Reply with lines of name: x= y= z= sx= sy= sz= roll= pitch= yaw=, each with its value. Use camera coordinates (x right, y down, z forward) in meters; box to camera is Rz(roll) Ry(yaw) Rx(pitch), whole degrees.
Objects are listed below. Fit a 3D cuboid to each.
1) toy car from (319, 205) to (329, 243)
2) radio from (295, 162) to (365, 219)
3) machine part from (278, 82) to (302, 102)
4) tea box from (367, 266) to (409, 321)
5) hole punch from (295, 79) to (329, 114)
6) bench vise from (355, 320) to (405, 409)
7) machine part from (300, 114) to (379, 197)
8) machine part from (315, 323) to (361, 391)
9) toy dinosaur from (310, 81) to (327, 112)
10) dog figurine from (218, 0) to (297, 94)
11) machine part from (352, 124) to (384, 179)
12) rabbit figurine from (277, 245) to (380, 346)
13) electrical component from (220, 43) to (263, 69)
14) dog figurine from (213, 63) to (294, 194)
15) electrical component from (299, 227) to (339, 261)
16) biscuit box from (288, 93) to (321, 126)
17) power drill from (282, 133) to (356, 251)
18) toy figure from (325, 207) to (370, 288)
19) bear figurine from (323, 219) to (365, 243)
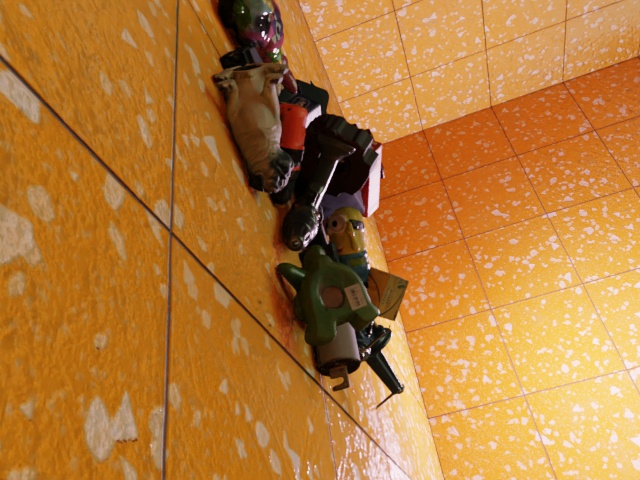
toy car: x=-0.002 y=-0.004 z=1.192 sx=0.073 sy=0.056 sz=0.201 roll=-96 pitch=167 yaw=-74
radio: x=0.027 y=-0.108 z=1.307 sx=0.229 sy=0.131 sz=0.073 roll=40 pitch=36 yaw=-72
machine part: x=-0.079 y=-0.289 z=1.203 sx=0.084 sy=0.039 sz=0.139 roll=40 pitch=63 yaw=-61
tea box: x=0.105 y=0.106 z=1.193 sx=0.068 sy=0.170 sz=0.098 roll=22 pitch=86 yaw=-38
hole punch: x=-0.050 y=-0.312 z=1.299 sx=0.142 sy=0.092 sz=0.115 roll=13 pitch=83 yaw=-34
bench vise: x=0.114 y=0.247 z=1.161 sx=0.240 sy=0.129 sz=0.224 roll=55 pitch=-1 yaw=-9
machine part: x=0.031 y=-0.170 z=1.116 sx=0.056 sy=0.180 sz=0.179 roll=-62 pitch=139 yaw=-42
machine part: x=0.024 y=0.157 z=0.982 sx=0.079 sy=0.079 sz=0.243 roll=61 pitch=15 yaw=-49
toy dinosaur: x=0.035 y=-0.306 z=1.772 sx=0.404 sy=0.131 sz=0.192 roll=58 pitch=16 yaw=-33
dog figurine: x=-0.119 y=-0.398 z=1.103 sx=0.191 sy=0.109 sz=0.219 roll=-78 pitch=151 yaw=-72
machine part: x=0.074 y=-0.220 z=1.557 sx=0.087 sy=0.201 sz=0.201 roll=-95 pitch=164 yaw=-46
rabbit figurine: x=-0.008 y=0.096 z=0.876 sx=0.159 sy=0.121 sz=0.170 roll=60 pitch=-21 yaw=6
electrical component: x=-0.128 y=-0.293 z=1.006 sx=0.115 sy=0.058 sz=0.134 roll=-84 pitch=154 yaw=-62
dog figurine: x=-0.103 y=-0.188 z=0.902 sx=0.172 sy=0.121 sz=0.190 roll=-83 pitch=168 yaw=-59
electrical component: x=0.000 y=0.029 z=1.085 sx=0.048 sy=0.075 sz=0.119 roll=-26 pitch=102 yaw=-80
biscuit box: x=-0.035 y=-0.232 z=1.204 sx=0.063 sy=0.059 sz=0.202 roll=36 pitch=-23 yaw=22
power drill: x=-0.006 y=-0.088 z=0.996 sx=0.232 sy=0.086 sz=0.207 roll=-89 pitch=-163 yaw=-81
toy figure: x=0.061 y=0.020 z=1.138 sx=0.089 sy=0.082 sz=0.180 roll=-20 pitch=97 yaw=-61
bear figurine: x=0.047 y=0.004 z=1.355 sx=0.196 sy=0.132 sz=0.120 roll=130 pitch=-55 yaw=-80
